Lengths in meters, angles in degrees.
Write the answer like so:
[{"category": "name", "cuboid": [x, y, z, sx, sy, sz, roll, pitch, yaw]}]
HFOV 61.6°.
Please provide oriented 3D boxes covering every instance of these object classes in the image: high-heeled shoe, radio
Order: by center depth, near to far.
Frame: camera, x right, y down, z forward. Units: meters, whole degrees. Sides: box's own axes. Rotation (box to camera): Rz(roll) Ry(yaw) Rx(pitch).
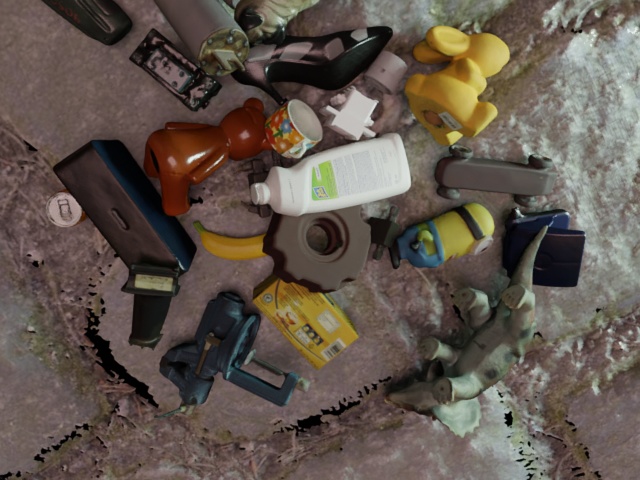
[{"category": "radio", "cuboid": [-0.287, -0.041, 0.823, 0.073, 0.131, 0.229, -31, 104, 4]}, {"category": "high-heeled shoe", "cuboid": [-0.021, -0.300, 0.830, 0.249, 0.086, 0.145, -32, 73, -14]}]

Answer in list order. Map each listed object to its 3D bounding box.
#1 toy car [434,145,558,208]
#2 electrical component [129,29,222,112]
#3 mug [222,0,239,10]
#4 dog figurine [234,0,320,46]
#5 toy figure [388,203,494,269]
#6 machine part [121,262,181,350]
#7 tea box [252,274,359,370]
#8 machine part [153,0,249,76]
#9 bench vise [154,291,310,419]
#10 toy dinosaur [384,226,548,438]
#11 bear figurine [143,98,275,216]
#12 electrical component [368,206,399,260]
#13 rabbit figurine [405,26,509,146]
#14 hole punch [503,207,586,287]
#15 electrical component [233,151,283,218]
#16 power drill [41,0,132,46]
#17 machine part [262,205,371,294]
[{"category": "toy car", "cuboid": [0.289, -0.107, 0.890, 0.202, 0.053, 0.089, 4, 118, -6]}, {"category": "electrical component", "cuboid": [-0.207, -0.243, 0.781, 0.115, 0.134, 0.058, 38, 97, -10]}, {"category": "mug", "cuboid": [-0.135, -0.411, 0.776, 0.107, 0.081, 0.109, 37, 99, -2]}, {"category": "dog figurine", "cuboid": [-0.048, -0.380, 0.773, 0.191, 0.172, 0.121, -25, 133, 14]}, {"category": "toy figure", "cuboid": [0.201, -0.003, 0.895, 0.180, 0.082, 0.089, -13, 107, 2]}, {"category": "machine part", "cuboid": [-0.247, 0.095, 0.780, 0.084, 0.039, 0.138, 2, 117, -23]}, {"category": "tea box", "cuboid": [-0.025, 0.123, 0.913, 0.098, 0.068, 0.169, -38, 102, 4]}, {"category": "machine part", "cuboid": [-0.170, -0.311, 0.753, 0.079, 0.079, 0.243, -38, 64, 5]}, {"category": "bench vise", "cuboid": [-0.137, 0.214, 0.890, 0.241, 0.128, 0.223, 23, 82, 9]}, {"category": "toy dinosaur", "cuboid": [0.280, 0.175, 0.900, 0.405, 0.131, 0.192, -48, 137, 7]}, {"category": "bear figurine", "cuboid": [-0.165, -0.138, 0.833, 0.196, 0.132, 0.120, -23, 68, -28]}, {"category": "electrical component", "cuboid": [0.099, -0.014, 0.894, 0.021, 0.063, 0.094, 22, 89, -35]}, {"category": "rabbit figurine", "cuboid": [0.215, -0.255, 0.836, 0.162, 0.122, 0.173, 42, 83, -3]}, {"category": "hole punch", "cuboid": [0.373, 0.019, 0.898, 0.116, 0.092, 0.142, -8, 123, 0]}, {"category": "electrical component", "cuboid": [-0.093, -0.089, 0.874, 0.078, 0.045, 0.102, -22, 109, -28]}, {"category": "power drill", "cuboid": [-0.333, -0.402, 0.736, 0.207, 0.086, 0.232, -35, 110, 24]}, {"category": "machine part", "cuboid": [-0.002, -0.003, 0.854, 0.179, 0.056, 0.179, 4, 81, -24]}]
